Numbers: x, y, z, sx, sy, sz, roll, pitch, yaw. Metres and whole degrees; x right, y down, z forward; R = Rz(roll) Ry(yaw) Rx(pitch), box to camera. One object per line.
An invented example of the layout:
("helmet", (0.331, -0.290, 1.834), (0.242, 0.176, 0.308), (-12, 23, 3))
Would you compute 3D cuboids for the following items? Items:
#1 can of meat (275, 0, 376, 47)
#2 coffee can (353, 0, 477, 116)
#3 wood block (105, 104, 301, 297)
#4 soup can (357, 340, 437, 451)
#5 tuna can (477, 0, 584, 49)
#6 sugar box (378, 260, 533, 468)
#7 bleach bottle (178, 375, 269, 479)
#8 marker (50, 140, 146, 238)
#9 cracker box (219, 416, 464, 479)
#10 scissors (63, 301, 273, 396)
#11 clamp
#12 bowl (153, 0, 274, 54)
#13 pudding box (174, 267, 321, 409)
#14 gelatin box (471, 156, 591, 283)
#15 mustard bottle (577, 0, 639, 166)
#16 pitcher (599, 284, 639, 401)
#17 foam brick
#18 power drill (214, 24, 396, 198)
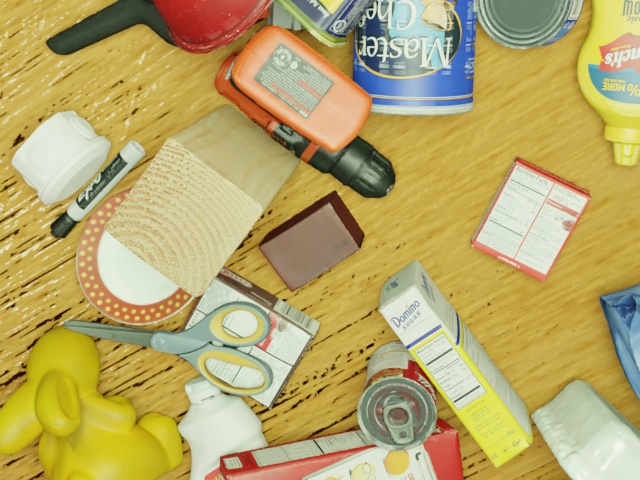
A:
("can of meat", (0.003, -0.212, 0.812), (0.102, 0.057, 0.084), (44, 113, 8))
("coffee can", (0.078, -0.178, 0.876), (0.103, 0.102, 0.140), (2, 104, 6))
("wood block", (-0.088, -0.040, 0.878), (0.090, 0.206, 0.091), (37, 105, -3))
("soup can", (0.071, 0.137, 0.955), (0.068, 0.102, 0.068), (2, 104, 7))
("tuna can", (0.172, -0.201, 0.878), (0.086, 0.033, 0.086), (8, 104, 33))
("sugar box", (0.120, 0.107, 0.947), (0.048, 0.093, 0.176), (-38, 96, 13))
("bleach bottle", (-0.083, 0.251, 1.023), (0.102, 0.068, 0.251), (-18, 99, 6))
("marker", (-0.208, -0.045, 0.988), (0.121, 0.020, 0.020), (-43, 95, 14))
("cracker box", (0.024, 0.261, 0.972), (0.213, 0.072, 0.164), (-9, 99, -12))
("scissors", (-0.131, 0.078, 0.974), (0.202, 0.016, 0.096), (24, 105, 5))
("clamp", (-0.144, -0.210, 0.912), (0.210, 0.036, 0.165), (25, 109, 17))
("bowl", (-0.083, -0.223, 0.796), (0.055, 0.162, 0.162), (25, 110, -41))
("pudding box", (-0.070, 0.091, 0.995), (0.113, 0.039, 0.090), (31, 107, 2))
("gelatin box", (0.185, -0.019, 0.940), (0.073, 0.030, 0.089), (26, 105, 2))
("mustard bottle", (0.263, -0.157, 0.881), (0.096, 0.058, 0.192), (6, 105, 13))
("pitcher", (0.372, 0.070, 0.897), (0.243, 0.149, 0.145), (-23, 85, 9))
("foam brick", (-0.006, 0.001, 0.958), (0.078, 0.051, 0.053), (-32, 99, 13))
("power drill", (-0.007, -0.099, 0.866), (0.184, 0.188, 0.057), (35, 85, -2))
